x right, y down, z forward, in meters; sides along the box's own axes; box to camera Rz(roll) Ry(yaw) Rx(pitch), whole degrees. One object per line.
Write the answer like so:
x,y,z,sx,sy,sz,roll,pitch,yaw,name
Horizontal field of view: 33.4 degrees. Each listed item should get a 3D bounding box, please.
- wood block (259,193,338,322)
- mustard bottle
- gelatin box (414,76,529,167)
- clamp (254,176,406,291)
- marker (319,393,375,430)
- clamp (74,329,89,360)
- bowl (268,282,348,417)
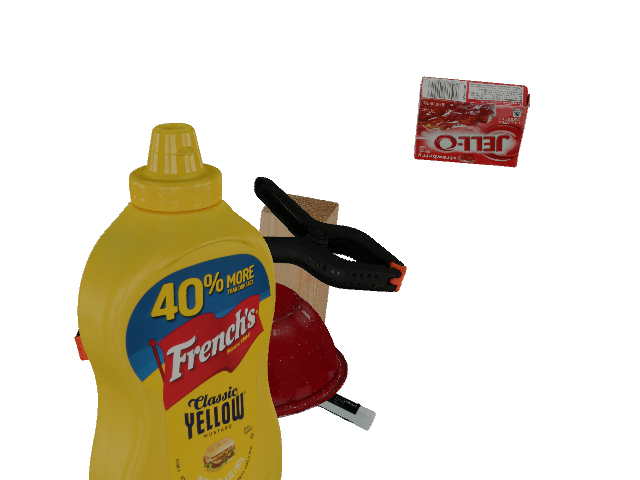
-0.037,0.050,1.464,0.090,0.206,0.090,10,22,9,wood block
-0.063,0.041,0.492,0.096,0.192,0.058,-15,23,-37,mustard bottle
0.125,-0.098,0.892,0.089,0.030,0.073,6,-38,5,gelatin box
-0.013,0.009,1.145,0.210,0.036,0.164,25,35,13,clamp
-0.006,0.143,1.001,0.121,0.020,0.020,25,6,13,marker
-0.195,0.078,1.170,0.120,0.039,0.171,-6,25,30,clamp
-0.060,0.067,0.755,0.162,0.055,0.162,1,19,-1,bowl
